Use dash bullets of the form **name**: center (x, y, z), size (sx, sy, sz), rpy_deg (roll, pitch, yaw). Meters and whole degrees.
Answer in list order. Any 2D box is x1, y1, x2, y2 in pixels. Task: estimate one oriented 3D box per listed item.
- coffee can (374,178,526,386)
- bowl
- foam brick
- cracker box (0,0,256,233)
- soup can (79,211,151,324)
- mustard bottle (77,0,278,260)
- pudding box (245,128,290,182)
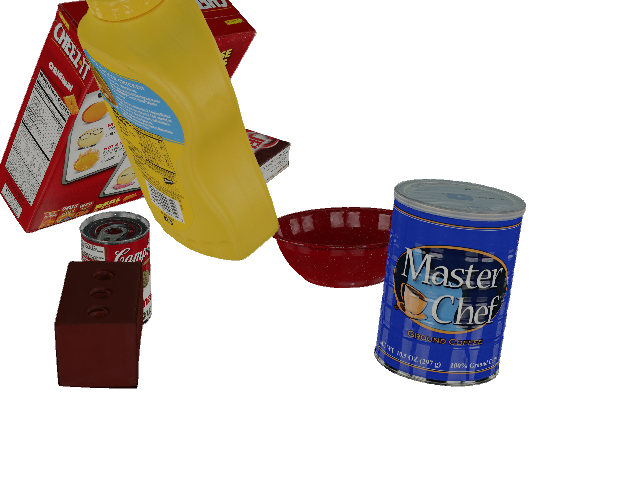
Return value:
- **coffee can**: center (0.101, 0.031, 0.848), size (0.103, 0.140, 0.103), rpy_deg (6, 16, -2)
- **bowl**: center (0.027, 0.010, 1.099), size (0.162, 0.055, 0.162), rpy_deg (-2, 15, 0)
- **foam brick**: center (-0.146, 0.055, 0.713), size (0.053, 0.051, 0.078), rpy_deg (1, 30, -7)
- **cracker box**: center (-0.172, -0.114, 0.915), size (0.163, 0.072, 0.214), rpy_deg (-21, -24, -43)
- **soup can**: center (-0.204, 0.031, 1.066), size (0.068, 0.102, 0.068), rpy_deg (2, 26, -1)
- **mustard bottle**: center (-0.082, -0.078, 0.571), size (0.058, 0.191, 0.096), rpy_deg (-39, 50, -21)
- **pudding box**: center (-0.102, -0.095, 1.287), size (0.090, 0.039, 0.113), rpy_deg (19, 38, 23)
